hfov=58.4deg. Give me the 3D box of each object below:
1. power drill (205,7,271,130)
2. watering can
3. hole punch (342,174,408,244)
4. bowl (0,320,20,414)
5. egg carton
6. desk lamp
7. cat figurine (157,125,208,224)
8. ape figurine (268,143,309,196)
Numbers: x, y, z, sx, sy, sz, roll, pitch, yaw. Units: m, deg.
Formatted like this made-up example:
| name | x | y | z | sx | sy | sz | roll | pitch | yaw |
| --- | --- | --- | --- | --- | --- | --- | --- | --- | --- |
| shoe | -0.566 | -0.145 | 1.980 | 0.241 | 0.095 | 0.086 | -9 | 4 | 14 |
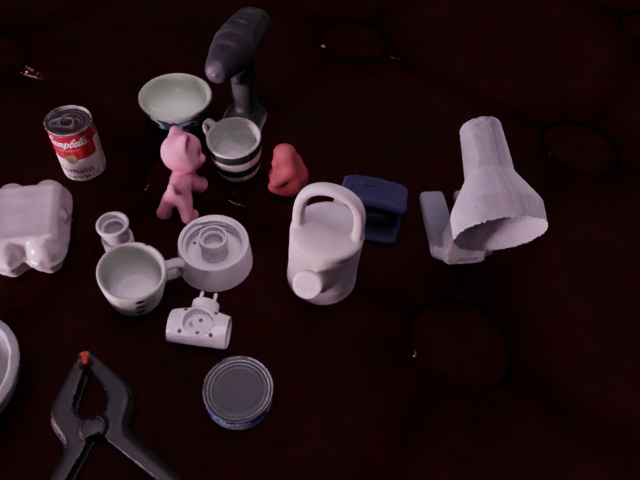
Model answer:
| name | x | y | z | sx | sy | sz | roll | pitch | yaw |
| --- | --- | --- | --- | --- | --- | --- | --- | --- | --- |
| power drill | -0.131 | -0.263 | 0.936 | 0.075 | 0.208 | 0.229 | 10 | 53 | 2 |
| watering can | 0.009 | 0.003 | 0.759 | 0.101 | 0.194 | 0.172 | -2 | 53 | -6 |
| hole punch | 0.079 | -0.062 | 0.879 | 0.108 | 0.091 | 0.101 | 12 | 53 | 3 |
| bowl | -0.428 | 0.170 | 0.667 | 0.167 | 0.075 | 0.167 | 3 | 53 | -3 |
| egg carton | -0.409 | -0.019 | 0.813 | 0.107 | 0.069 | 0.150 | -7 | 54 | -11 |
| desk lamp | 0.219 | -0.052 | 0.809 | 0.118 | 0.213 | 0.203 | -2 | 53 | -7 |
| cat figurine | -0.211 | -0.108 | 0.869 | 0.067 | 0.118 | 0.128 | 6 | 53 | -1 |
| ape figurine | -0.054 | -0.117 | 0.906 | 0.076 | 0.092 | 0.078 | 28 | 56 | 15 |
